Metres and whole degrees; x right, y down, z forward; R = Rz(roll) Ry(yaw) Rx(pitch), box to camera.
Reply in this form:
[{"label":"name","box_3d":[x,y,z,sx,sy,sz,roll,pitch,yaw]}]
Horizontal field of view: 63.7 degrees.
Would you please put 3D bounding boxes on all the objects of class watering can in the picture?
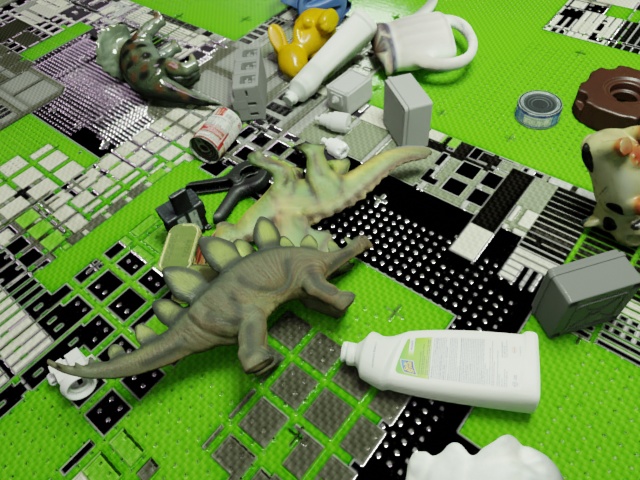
[{"label":"watering can","box_3d":[0.225,-0.478,1.185,0.224,0.101,0.356,-10,47,1]}]

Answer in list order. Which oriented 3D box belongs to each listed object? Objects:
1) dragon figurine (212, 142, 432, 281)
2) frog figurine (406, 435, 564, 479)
[{"label":"dragon figurine","box_3d":[0.003,-0.044,0.874,0.410,0.120,0.247,-7,66,4]},{"label":"frog figurine","box_3d":[0.176,0.272,0.556,0.160,0.121,0.138,30,79,15]}]
